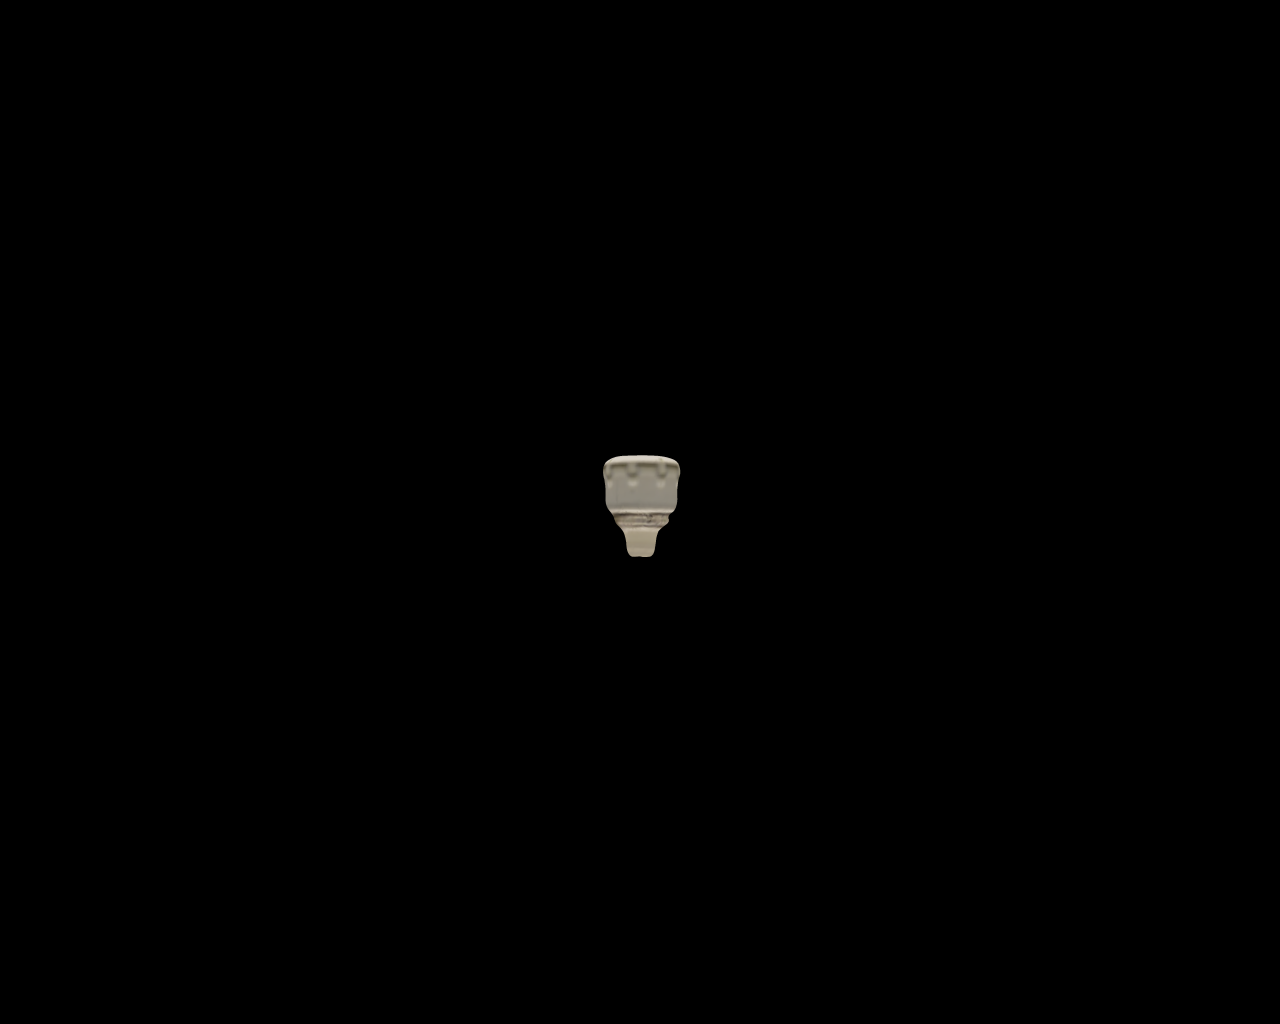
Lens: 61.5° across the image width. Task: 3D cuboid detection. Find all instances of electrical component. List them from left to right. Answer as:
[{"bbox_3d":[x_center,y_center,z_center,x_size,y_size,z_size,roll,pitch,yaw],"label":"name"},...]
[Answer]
[{"bbox_3d":[0.001,-0.003,0.650,0.048,0.062,0.048,0,-3,0],"label":"electrical component"}]
